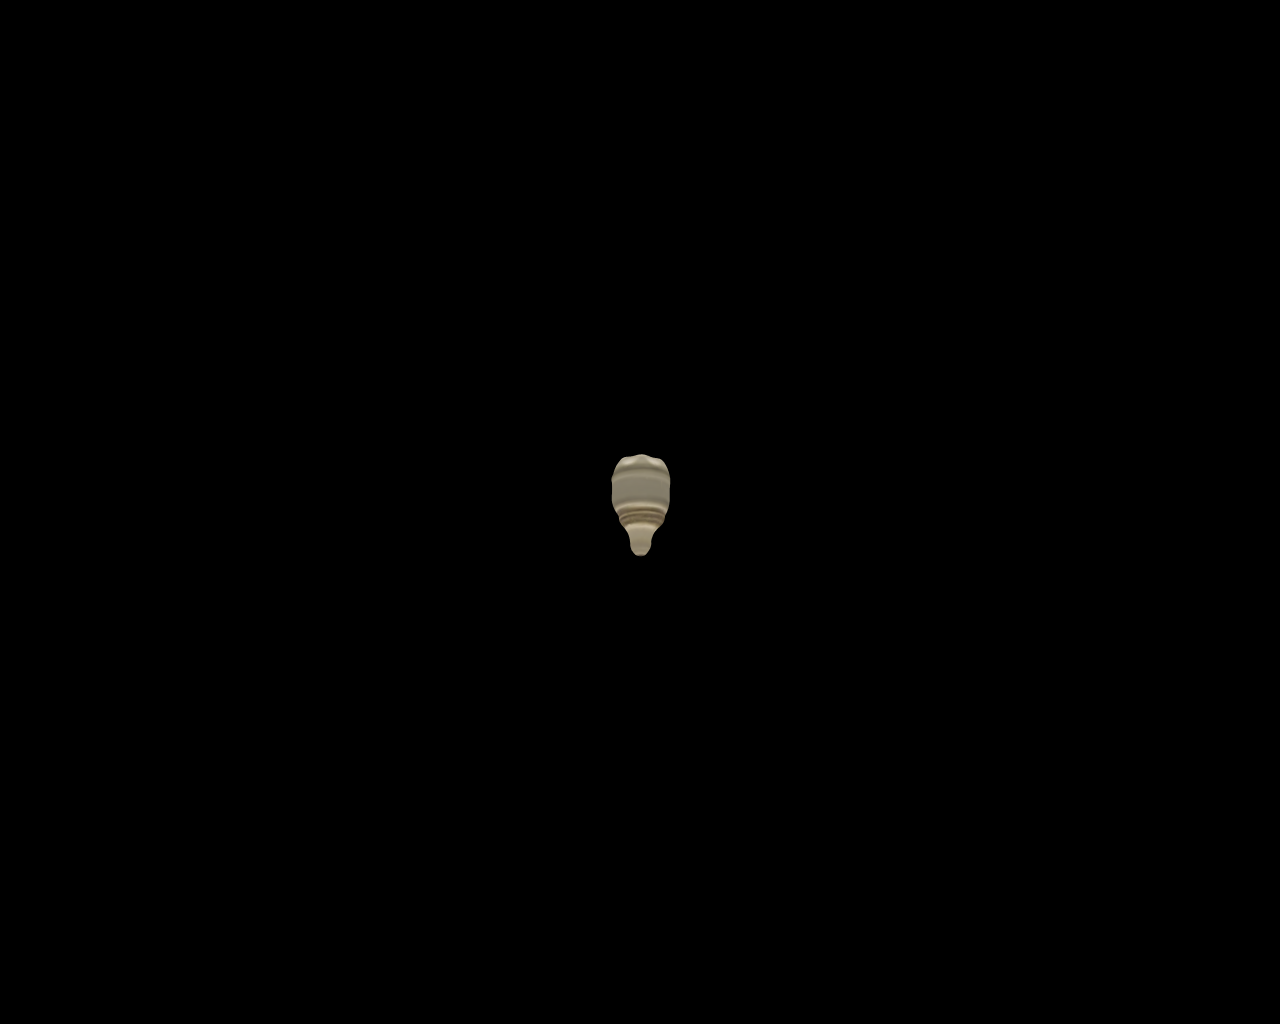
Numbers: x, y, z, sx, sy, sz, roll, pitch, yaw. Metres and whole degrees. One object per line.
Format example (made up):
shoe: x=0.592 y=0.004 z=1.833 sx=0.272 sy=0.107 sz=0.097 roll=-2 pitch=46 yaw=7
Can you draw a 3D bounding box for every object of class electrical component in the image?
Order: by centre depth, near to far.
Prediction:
electrical component: x=0.001 y=-0.003 z=0.650 sx=0.035 sy=0.061 sz=0.035 roll=0 pitch=-18 yaw=0
